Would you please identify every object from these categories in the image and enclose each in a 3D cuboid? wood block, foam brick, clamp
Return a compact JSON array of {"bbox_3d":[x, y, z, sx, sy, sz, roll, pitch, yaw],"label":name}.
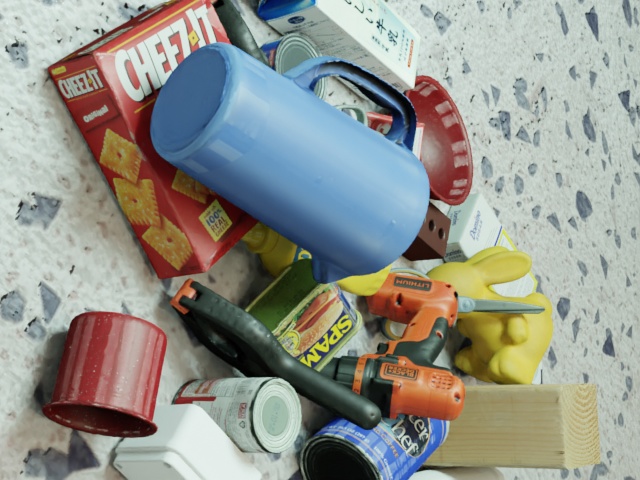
[{"bbox_3d":[0.204,0.212,1.222,0.090,0.207,0.091,7,79,-51],"label":"wood block"},{"bbox_3d":[0.112,-0.014,1.266,0.078,0.051,0.053,35,58,-43],"label":"foam brick"},{"bbox_3d":[-0.057,0.115,1.000,0.210,0.165,0.036,40,63,-12],"label":"clamp"},{"bbox_3d":[-0.068,-0.164,1.053,0.039,0.120,0.171,-28,92,-15],"label":"clamp"}]

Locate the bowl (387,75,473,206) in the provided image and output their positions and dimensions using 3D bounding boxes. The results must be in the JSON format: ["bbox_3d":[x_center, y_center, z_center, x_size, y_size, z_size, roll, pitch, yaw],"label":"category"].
[{"bbox_3d":[0.122,-0.113,1.281,0.161,0.055,0.162,28,55,-49],"label":"bowl"}]

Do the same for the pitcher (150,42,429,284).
[{"bbox_3d":[-0.020,-0.079,0.931,0.242,0.145,0.149,30,44,-41],"label":"pitcher"}]

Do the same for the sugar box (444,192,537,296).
[{"bbox_3d":[0.220,0.032,1.400,0.176,0.048,0.093,51,49,-28],"label":"sugar box"}]

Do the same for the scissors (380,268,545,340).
[{"bbox_3d":[0.156,0.092,1.244,0.201,0.016,0.096,19,87,-6],"label":"scissors"}]

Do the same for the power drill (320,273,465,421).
[{"bbox_3d":[0.069,0.111,1.135,0.187,0.184,0.057,-68,166,-52],"label":"power drill"}]

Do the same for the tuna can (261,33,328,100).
[{"bbox_3d":[-0.030,-0.173,1.127,0.085,0.034,0.086,11,76,-50],"label":"tuna can"}]

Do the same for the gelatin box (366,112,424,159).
[{"bbox_3d":[0.075,-0.094,1.195,0.030,0.073,0.089,-14,115,-50],"label":"gelatin box"}]

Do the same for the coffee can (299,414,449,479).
[{"bbox_3d":[0.059,0.214,1.123,0.140,0.103,0.103,-34,111,-48],"label":"coffee can"}]

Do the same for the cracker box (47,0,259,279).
[{"bbox_3d":[-0.124,-0.097,0.968,0.164,0.072,0.213,-45,118,-45],"label":"cracker box"}]

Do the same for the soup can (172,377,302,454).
[{"bbox_3d":[-0.076,0.159,0.965,0.068,0.102,0.068,11,75,-50],"label":"soup can"}]

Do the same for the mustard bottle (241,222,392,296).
[{"bbox_3d":[-0.007,0.001,1.096,0.191,0.058,0.096,10,102,-41],"label":"mustard bottle"}]

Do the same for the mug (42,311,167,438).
[{"bbox_3d":[-0.169,0.114,0.877,0.117,0.093,0.081,76,20,-63],"label":"mug"}]

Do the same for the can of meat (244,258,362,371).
[{"bbox_3d":[-0.018,0.079,1.052,0.102,0.058,0.084,-45,133,-13],"label":"can of meat"}]

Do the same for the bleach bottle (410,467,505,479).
[{"bbox_3d":[0.113,0.303,1.206,0.250,0.068,0.102,13,86,-48],"label":"bleach bottle"}]
